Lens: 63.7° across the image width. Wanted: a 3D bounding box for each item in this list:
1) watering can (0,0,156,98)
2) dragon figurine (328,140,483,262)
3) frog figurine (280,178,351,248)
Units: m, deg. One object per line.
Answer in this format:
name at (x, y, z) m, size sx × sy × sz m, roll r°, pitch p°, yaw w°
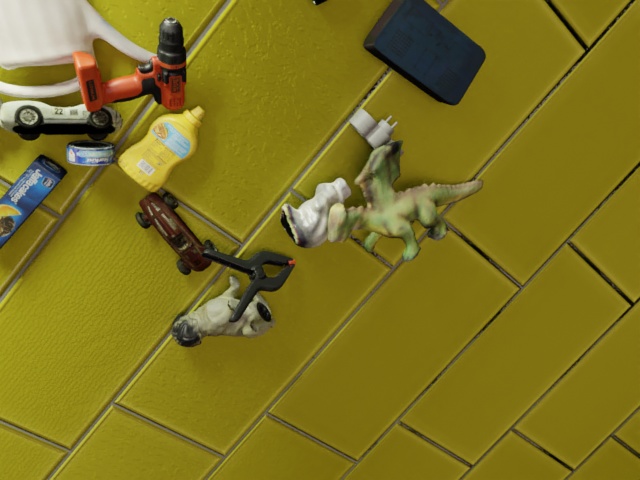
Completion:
watering can at (-0.445, -0.373, 0.901) m, size 0.349 × 0.105 × 0.220 m, roll -16°, pitch 115°, yaw -20°
dragon figurine at (0.181, -0.101, 1.111) m, size 0.414 × 0.124 × 0.238 m, roll -36°, pitch 126°, yaw -16°
frog figurine at (0.003, -0.056, 1.109) m, size 0.160 × 0.125 × 0.134 m, roll -23°, pitch 148°, yaw -13°
